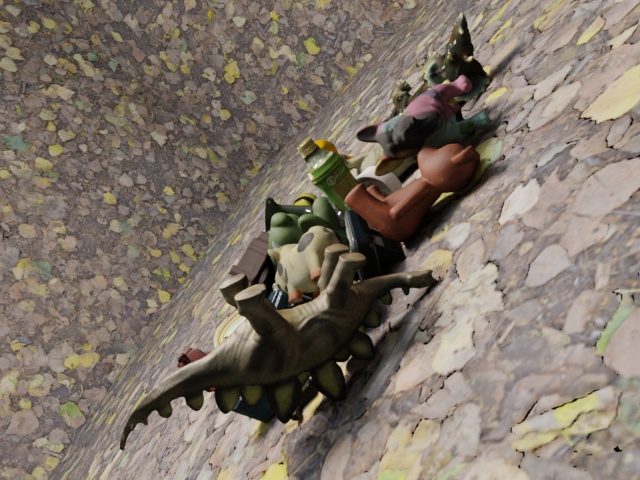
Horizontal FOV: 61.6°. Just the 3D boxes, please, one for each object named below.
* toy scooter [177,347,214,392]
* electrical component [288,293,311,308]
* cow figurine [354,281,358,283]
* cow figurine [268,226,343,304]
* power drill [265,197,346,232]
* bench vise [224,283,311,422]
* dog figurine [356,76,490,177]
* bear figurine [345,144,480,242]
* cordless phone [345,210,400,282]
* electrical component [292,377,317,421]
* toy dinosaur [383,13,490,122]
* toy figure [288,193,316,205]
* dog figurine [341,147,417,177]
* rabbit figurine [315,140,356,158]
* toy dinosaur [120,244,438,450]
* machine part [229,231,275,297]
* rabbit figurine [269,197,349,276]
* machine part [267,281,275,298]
[{"bbox_3d":[-0.252,0.276,1.162,0.075,0.135,0.184,-55,14,-8],"label":"toy scooter"},{"bbox_3d":[-0.029,0.118,1.055,0.119,0.047,0.075,-30,26,57],"label":"electrical component"},{"bbox_3d":[0.020,0.127,0.840,0.167,0.068,0.098,-43,-22,21],"label":"cow figurine"},{"bbox_3d":[-0.026,0.038,0.892,0.195,0.085,0.127,134,131,-56],"label":"cow figurine"},{"bbox_3d":[-0.021,-0.059,1.199,0.207,0.085,0.232,-6,11,-4],"label":"power drill"},{"bbox_3d":[-0.100,0.184,0.942,0.223,0.129,0.240,137,154,-68],"label":"bench vise"},{"bbox_3d":[0.168,-0.195,0.949,0.219,0.108,0.191,-27,10,-7],"label":"dog figurine"},{"bbox_3d":[0.155,-0.095,0.867,0.195,0.132,0.120,-52,-15,19],"label":"bear figurine"},{"bbox_3d":[0.048,0.053,0.927,0.184,0.089,0.147,-60,16,21],"label":"cordless phone"},{"bbox_3d":[-0.028,0.232,0.822,0.063,0.021,0.094,-47,15,14],"label":"electrical component"},{"bbox_3d":[0.226,-0.300,1.195,0.404,0.131,0.192,-46,14,41],"label":"toy dinosaur"},{"bbox_3d":[-0.053,-0.060,1.496,0.089,0.082,0.180,-28,20,32],"label":"toy figure"},{"bbox_3d":[0.147,-0.163,1.165,0.191,0.121,0.172,-23,5,10],"label":"dog figurine"},{"bbox_3d":[0.047,-0.187,1.324,0.122,0.173,0.162,-54,19,3],"label":"rabbit figurine"},{"bbox_3d":[-0.060,0.140,0.718,0.472,0.198,0.105,-19,14,-4],"label":"toy dinosaur"},{"bbox_3d":[-0.130,0.067,1.111,0.179,0.056,0.179,-60,-13,-24],"label":"machine part"},{"bbox_3d":[-0.002,-0.003,1.030,0.170,0.158,0.121,8,39,21],"label":"rabbit figurine"},{"bbox_3d":[-0.088,0.106,1.103,0.139,0.039,0.084,-58,12,-30],"label":"machine part"}]
